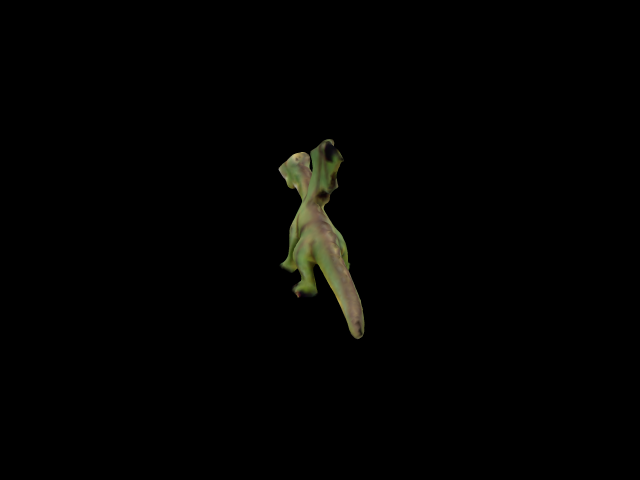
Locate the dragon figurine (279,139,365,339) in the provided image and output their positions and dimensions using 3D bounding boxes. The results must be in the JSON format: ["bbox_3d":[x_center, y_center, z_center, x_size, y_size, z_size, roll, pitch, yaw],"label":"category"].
[{"bbox_3d":[0.003,-0.043,0.850,0.122,0.239,0.416,-7,23,-18],"label":"dragon figurine"}]
